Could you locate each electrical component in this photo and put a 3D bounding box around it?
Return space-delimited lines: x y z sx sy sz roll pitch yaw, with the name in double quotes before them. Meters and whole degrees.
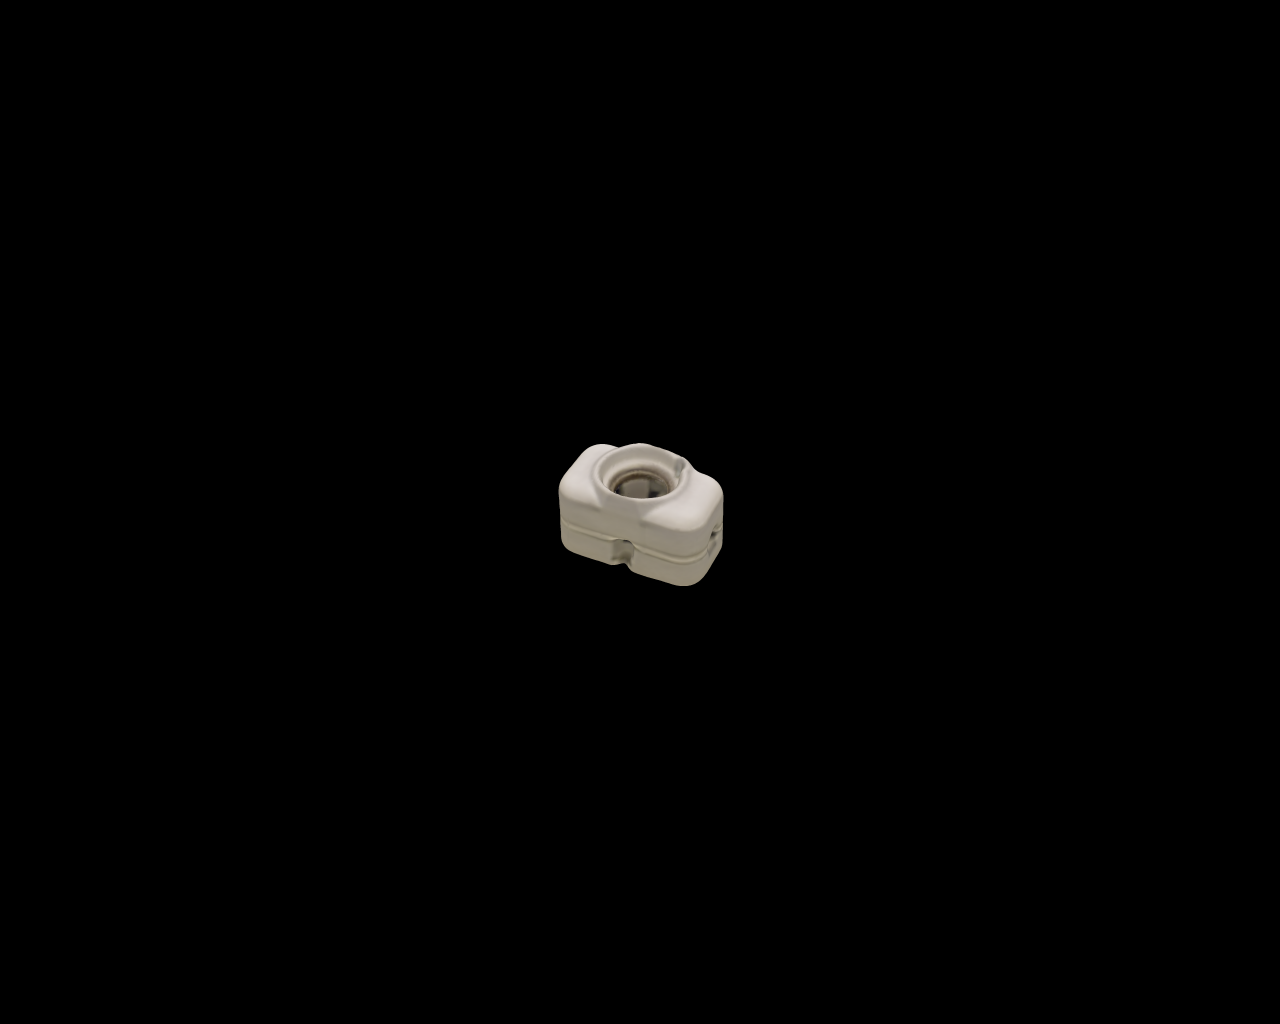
"electrical component" 0.001 -0.003 0.650 0.095 0.059 0.054 18 44 19
